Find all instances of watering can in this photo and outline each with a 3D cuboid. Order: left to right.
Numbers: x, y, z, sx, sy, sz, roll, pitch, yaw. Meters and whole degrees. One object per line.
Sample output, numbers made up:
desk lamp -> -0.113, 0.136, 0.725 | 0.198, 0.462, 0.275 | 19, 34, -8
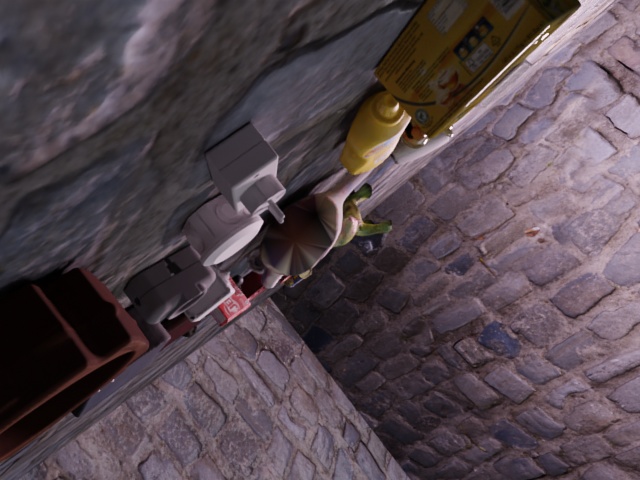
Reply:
watering can -> 0.003, -0.046, 0.921 | 0.104, 0.347, 0.225 | 40, 4, 1

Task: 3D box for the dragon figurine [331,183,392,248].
dragon figurine -> 0.007, -0.024, 1.178 | 0.245, 0.122, 0.408 | -26, 6, -23
